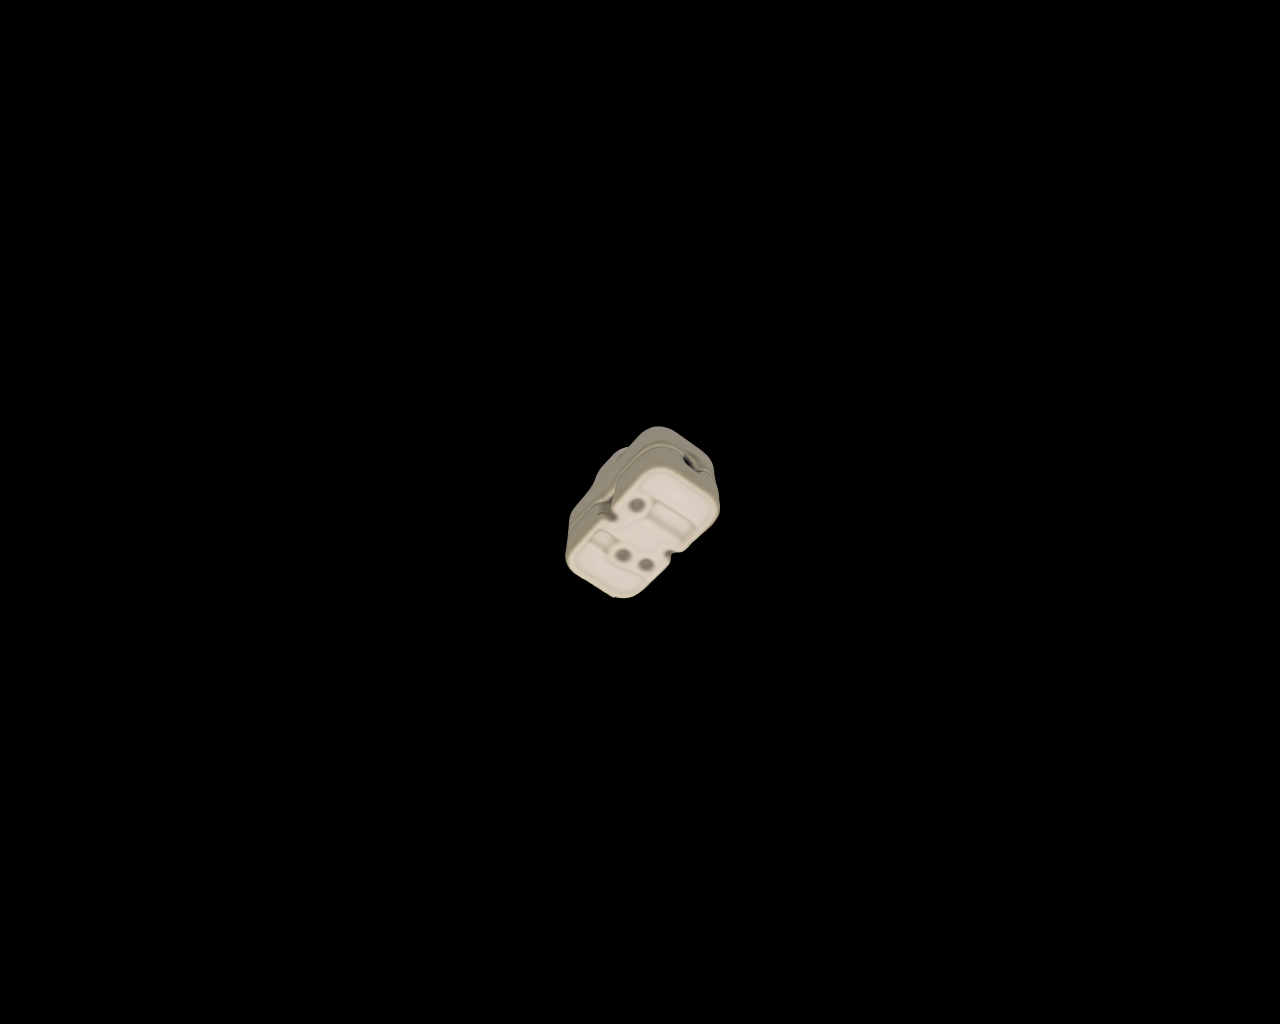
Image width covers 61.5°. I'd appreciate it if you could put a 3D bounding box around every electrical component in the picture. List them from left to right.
[{"bbox_3d":[0.001,-0.003,0.650,0.053,0.095,0.059,33,28,-20],"label":"electrical component"}]
